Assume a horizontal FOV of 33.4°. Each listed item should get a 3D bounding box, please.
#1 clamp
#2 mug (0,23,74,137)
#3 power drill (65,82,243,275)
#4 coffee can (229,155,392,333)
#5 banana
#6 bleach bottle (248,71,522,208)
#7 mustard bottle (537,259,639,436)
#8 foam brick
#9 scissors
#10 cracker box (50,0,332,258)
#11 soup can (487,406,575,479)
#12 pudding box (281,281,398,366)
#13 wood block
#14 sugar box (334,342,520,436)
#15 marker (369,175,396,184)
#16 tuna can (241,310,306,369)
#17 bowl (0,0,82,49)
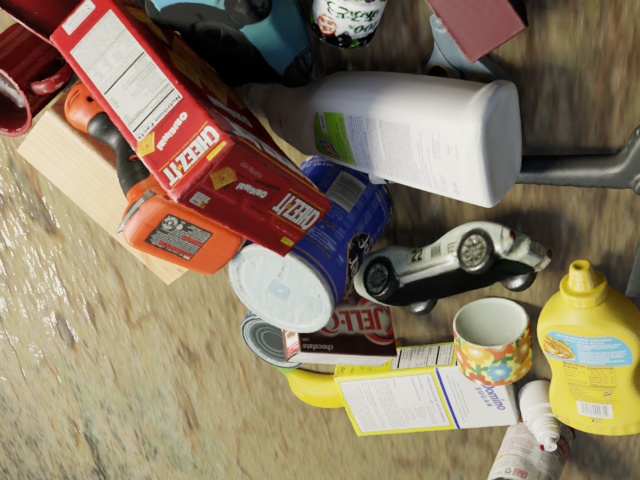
[{"bbox_3d":[0.268,-0.038,0.842,0.164,0.036,0.210,46,138,-15],"label":"clamp"},{"bbox_3d":[-0.293,-0.163,1.058,0.117,0.081,0.093,1,130,33],"label":"mug"},{"bbox_3d":[-0.134,-0.054,0.964,0.184,0.188,0.057,23,116,-41],"label":"power drill"},{"bbox_3d":[-0.006,0.001,0.984,0.103,0.140,0.103,19,138,17],"label":"coffee can"},{"bbox_3d":[0.028,0.155,1.197,0.198,0.037,0.069,-16,119,43],"label":"banana"},{"bbox_3d":[0.042,-0.103,0.895,0.251,0.068,0.102,18,138,32],"label":"bleach bottle"},{"bbox_3d":[0.249,0.095,0.971,0.096,0.058,0.191,5,133,30],"label":"mustard bottle"},{"bbox_3d":[0.111,-0.179,0.781,0.051,0.053,0.078,-31,112,22],"label":"foam brick"},{"bbox_3d":[0.114,-0.162,0.835,0.096,0.016,0.202,18,139,21],"label":"scissors"},{"bbox_3d":[-0.103,-0.098,0.877,0.214,0.072,0.164,49,-169,30],"label":"cracker box"},{"bbox_3d":[0.215,0.228,1.094,0.068,0.102,0.068,18,138,17],"label":"soup can"},{"bbox_3d":[0.016,0.076,1.048,0.113,0.090,0.039,4,153,-26],"label":"pudding box"},{"bbox_3d":[-0.189,-0.065,1.081,0.206,0.090,0.090,43,140,-11],"label":"wood block"},{"bbox_3d":[0.111,0.153,1.105,0.176,0.048,0.093,-9,126,19],"label":"sugar box"},{"bbox_3d":[0.099,-0.061,0.947,0.121,0.020,0.020,0,130,34],"label":"marker"},{"bbox_3d":[-0.045,0.105,1.198,0.086,0.033,0.086,19,138,17],"label":"tuna can"},{"bbox_3d":[-0.238,-0.207,0.962,0.162,0.055,0.162,34,-178,-2],"label":"bowl"}]
